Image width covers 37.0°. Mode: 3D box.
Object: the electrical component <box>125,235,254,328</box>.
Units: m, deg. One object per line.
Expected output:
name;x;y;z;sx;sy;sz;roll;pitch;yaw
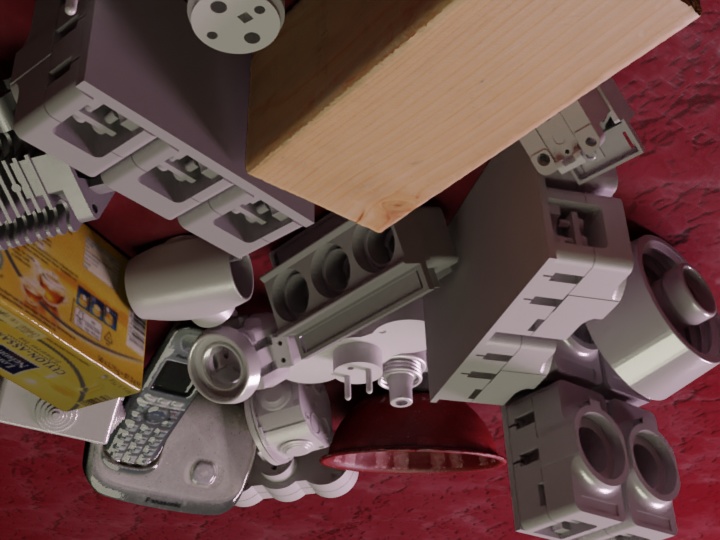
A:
electrical component;-0.111;0.014;0.748;0.077;0.044;0.079;-11;147;14

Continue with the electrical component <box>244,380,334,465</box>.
electrical component;-0.059;0.116;0.885;0.051;0.080;0.080;-18;145;15

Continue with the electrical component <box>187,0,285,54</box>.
electrical component;-0.057;-0.135;0.499;0.045;0.055;0.045;-1;148;-1

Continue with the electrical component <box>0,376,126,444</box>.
electrical component;-0.224;0.086;0.805;0.100;0.099;0.048;16;100;-16

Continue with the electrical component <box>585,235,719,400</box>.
electrical component;0.205;0.027;0.730;0.108;0.108;0.060;25;133;-36

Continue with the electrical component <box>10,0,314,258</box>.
electrical component;-0.096;-0.079;0.554;0.062;0.089;0.150;-25;142;33

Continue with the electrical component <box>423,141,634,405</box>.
electrical component;0.100;0.000;0.677;0.060;0.105;0.186;7;147;-15

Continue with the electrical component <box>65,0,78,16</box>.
electrical component;-0.119;-0.144;0.460;0.047;0.076;0.065;10;146;-19

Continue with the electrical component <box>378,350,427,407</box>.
electrical component;0.031;0.075;0.838;0.043;0.062;0.043;-1;148;-1

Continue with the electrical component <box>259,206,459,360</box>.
electrical component;0.000;0.000;0.710;0.063;0.078;0.121;-1;157;-48

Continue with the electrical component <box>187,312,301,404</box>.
electrical component;-0.089;0.064;0.784;0.078;0.058;0.057;-7;-172;26

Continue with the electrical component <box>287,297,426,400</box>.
electrical component;-0.002;0.061;0.802;0.138;0.073;0.052;-20;144;28

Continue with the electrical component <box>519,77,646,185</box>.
electrical component;0.110;-0.084;0.570;0.042;0.064;0.081;-28;99;37

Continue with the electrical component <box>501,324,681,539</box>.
electrical component;0.156;0.092;0.751;0.105;0.186;0.060;21;142;-34

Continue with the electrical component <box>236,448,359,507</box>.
electrical component;-0.076;0.183;1.017;0.138;0.052;0.073;-8;148;10
